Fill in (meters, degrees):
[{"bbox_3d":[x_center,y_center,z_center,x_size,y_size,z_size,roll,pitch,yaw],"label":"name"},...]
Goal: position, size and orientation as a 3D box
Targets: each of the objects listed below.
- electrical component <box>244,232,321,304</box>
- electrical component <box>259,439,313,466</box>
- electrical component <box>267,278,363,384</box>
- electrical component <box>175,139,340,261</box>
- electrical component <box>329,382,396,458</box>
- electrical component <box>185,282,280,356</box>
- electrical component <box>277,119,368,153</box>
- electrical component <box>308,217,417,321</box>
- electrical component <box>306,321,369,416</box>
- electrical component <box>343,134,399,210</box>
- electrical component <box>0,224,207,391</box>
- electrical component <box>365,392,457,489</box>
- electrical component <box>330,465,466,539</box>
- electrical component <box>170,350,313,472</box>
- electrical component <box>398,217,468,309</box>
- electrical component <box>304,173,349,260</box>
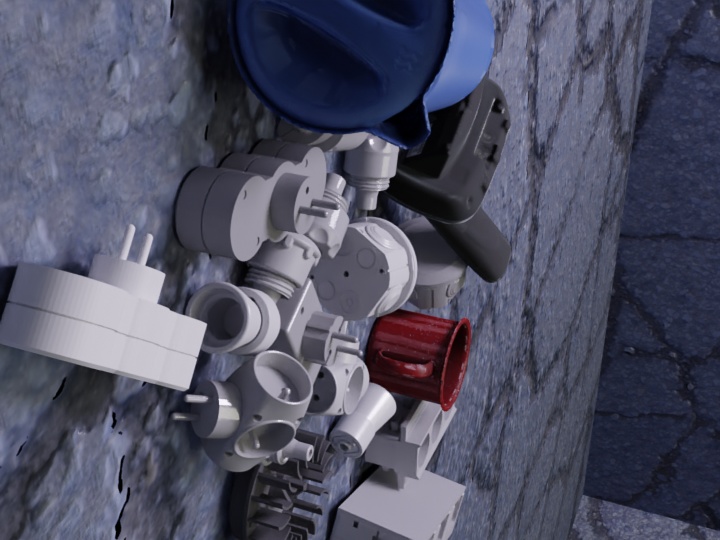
[{"bbox_3d":[-0.058,0.003,0.732,0.062,0.048,0.048,-67,159,-11],"label":"electrical component"},{"bbox_3d":[-0.063,0.122,0.761,0.035,0.061,0.035,12,90,-71],"label":"electrical component"},{"bbox_3d":[-0.035,0.047,0.775,0.083,0.076,0.047,74,33,-54],"label":"electrical component"},{"bbox_3d":[-0.050,-0.043,0.679,0.138,0.074,0.052,-39,137,-62],"label":"electrical component"},{"bbox_3d":[0.000,0.140,0.988,0.065,0.044,0.044,-52,149,-43],"label":"electrical component"},{"bbox_3d":[-0.080,0.032,0.685,0.055,0.045,0.045,19,83,-71],"label":"electrical component"},{"bbox_3d":[-0.026,-0.104,0.757,0.081,0.043,0.043,-21,121,-67],"label":"electrical component"},{"bbox_3d":[0.000,0.000,0.843,0.051,0.080,0.080,-17,117,-63],"label":"electrical component"},{"bbox_3d":[-0.021,0.075,0.878,0.077,0.044,0.079,-2,103,-71],"label":"electrical component"},{"bbox_3d":[0.008,-0.080,0.869,0.043,0.043,0.062,-34,134,-64],"label":"electrical component"},{"bbox_3d":[-0.121,0.014,0.542,0.138,0.052,0.073,37,67,-69],"label":"electrical component"},{"bbox_3d":[0.052,0.154,1.110,0.121,0.063,0.078,-51,147,-53],"label":"electrical component"},{"bbox_3d":[0.038,0.254,1.079,0.150,0.089,0.061,-26,133,-67],"label":"electrical component"},{"bbox_3d":[-0.082,0.091,0.693,0.079,0.044,0.077,9,133,-37],"label":"electrical component"},{"bbox_3d":[0.064,-0.007,1.023,0.051,0.080,0.080,84,25,-54],"label":"electrical component"},{"bbox_3d":[-0.028,-0.041,0.791,0.043,0.043,0.062,68,37,-58],"label":"electrical component"}]
